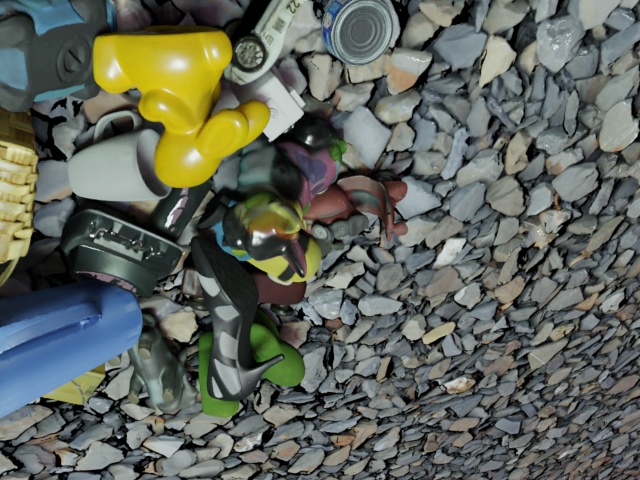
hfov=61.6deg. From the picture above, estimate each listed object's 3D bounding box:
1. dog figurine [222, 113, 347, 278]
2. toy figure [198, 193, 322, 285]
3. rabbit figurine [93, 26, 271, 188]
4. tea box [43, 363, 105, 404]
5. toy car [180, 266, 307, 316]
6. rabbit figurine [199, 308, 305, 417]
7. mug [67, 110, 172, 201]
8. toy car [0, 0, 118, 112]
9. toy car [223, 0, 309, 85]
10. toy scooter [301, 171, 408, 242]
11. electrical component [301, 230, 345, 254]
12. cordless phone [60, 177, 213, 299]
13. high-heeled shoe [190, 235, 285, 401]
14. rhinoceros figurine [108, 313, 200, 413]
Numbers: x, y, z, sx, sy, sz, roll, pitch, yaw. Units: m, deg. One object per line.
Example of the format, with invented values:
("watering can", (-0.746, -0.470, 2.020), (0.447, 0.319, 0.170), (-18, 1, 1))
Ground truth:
("dog figurine", (-0.034, -0.057, 0.664), (0.192, 0.219, 0.108), (-14, 133, -13))
("toy figure", (-0.080, 0.002, 0.761), (0.180, 0.089, 0.082), (37, 69, -28))
("rabbit figurine", (-0.138, -0.138, 0.580), (0.163, 0.122, 0.173), (9, 114, 11))
("tea box", (-0.395, 0.157, 0.750), (0.169, 0.098, 0.068), (28, 110, -35))
("toy car", (-0.115, 0.067, 0.832), (0.202, 0.053, 0.089), (7, 107, -27))
("rabbit figurine", (-0.110, 0.195, 0.894), (0.170, 0.121, 0.159), (-2, 105, -4))
("mug", (-0.242, -0.093, 0.633), (0.107, 0.081, 0.109), (-10, 96, 13))
("toy car", (-0.282, -0.194, 0.521), (0.103, 0.162, 0.109), (28, 128, 11))
("toy car", (-0.047, -0.261, 0.595), (0.056, 0.074, 0.201), (24, 113, -35))
("toy scooter", (0.053, -0.039, 0.770), (0.184, 0.135, 0.075), (-15, 131, -11))
("electrical component", (-0.002, -0.003, 0.848), (0.094, 0.021, 0.063), (-4, 127, -22))
("cordless phone", (-0.233, -0.030, 0.703), (0.146, 0.089, 0.184), (29, 99, -37))
("high-heeled shoe", (-0.155, 0.121, 0.781), (0.145, 0.086, 0.248), (-27, 100, 20))
("rhinoceros figurine", (-0.254, 0.202, 0.845), (0.073, 0.112, 0.190), (-16, 120, 10))
